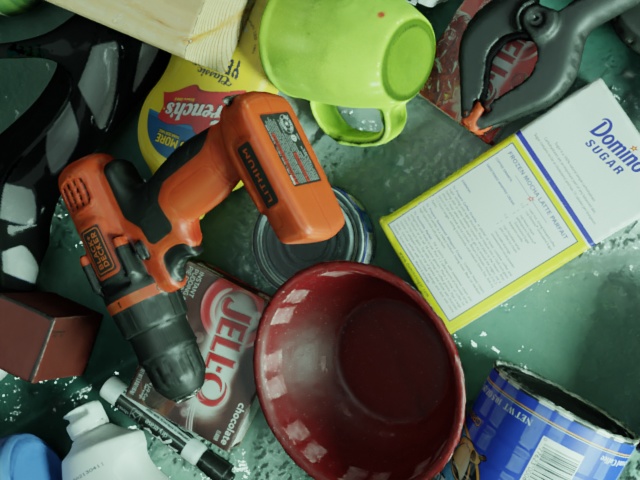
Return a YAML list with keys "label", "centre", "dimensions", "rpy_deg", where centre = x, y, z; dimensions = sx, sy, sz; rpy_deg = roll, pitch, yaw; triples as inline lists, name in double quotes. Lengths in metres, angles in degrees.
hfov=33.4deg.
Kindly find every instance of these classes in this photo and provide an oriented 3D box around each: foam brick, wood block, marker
- label: "foam brick"
  centre: [-0.207, 0.071, 0.794]
  dimensions: [0.051, 0.078, 0.053]
  rpy_deg: [21, 92, 16]
- label: "wood block"
  centre: [-0.150, -0.193, 0.708]
  dimensions: [0.206, 0.090, 0.090]
  rpy_deg: [24, 97, 10]
- label: "marker"
  centre: [-0.113, 0.143, 0.797]
  dimensions: [0.121, 0.020, 0.020]
  rpy_deg: [34, 97, 13]

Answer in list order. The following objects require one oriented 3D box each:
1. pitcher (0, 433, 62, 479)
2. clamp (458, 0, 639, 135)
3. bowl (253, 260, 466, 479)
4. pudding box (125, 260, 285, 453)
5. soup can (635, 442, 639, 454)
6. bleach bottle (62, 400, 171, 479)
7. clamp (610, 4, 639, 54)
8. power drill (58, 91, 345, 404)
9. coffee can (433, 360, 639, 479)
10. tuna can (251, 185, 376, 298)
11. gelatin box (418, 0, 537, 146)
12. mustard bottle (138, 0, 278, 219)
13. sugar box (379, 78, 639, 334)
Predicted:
- label: "pitcher"
  centre: [-0.304, 0.241, 0.794]
  dimensions: [0.243, 0.145, 0.149]
  rpy_deg: [-21, 119, 11]
- label: "clamp"
  centre: [0.137, -0.151, 0.693]
  dimensions: [0.120, 0.039, 0.171]
  rpy_deg: [45, 99, 21]
- label: "bowl"
  centre: [0.035, 0.088, 0.717]
  dimensions: [0.162, 0.055, 0.162]
  rpy_deg: [7, 103, 32]
- label: "pudding box"
  centre: [-0.076, 0.083, 0.777]
  dimensions: [0.090, 0.039, 0.113]
  rpy_deg: [26, 95, 14]
- label: "soup can"
  centre: [0.248, 0.097, 0.672]
  dimensions: [0.068, 0.068, 0.102]
  rpy_deg: [19, 93, 15]
- label: "bleach bottle"
  centre: [-0.112, 0.229, 0.773]
  dimensions: [0.103, 0.068, 0.251]
  rpy_deg: [-32, 79, 12]
- label: "clamp"
  centre: [0.263, -0.139, 0.689]
  dimensions: [0.164, 0.036, 0.210]
  rpy_deg: [-30, 77, 5]
- label: "power drill"
  centre: [-0.078, 0.001, 0.709]
  dimensions: [0.188, 0.057, 0.184]
  rpy_deg: [-27, 87, 30]
- label: "coffee can"
  centre: [0.126, 0.163, 0.687]
  dimensions: [0.103, 0.102, 0.140]
  rpy_deg: [28, 96, 14]
- label: "tuna can"
  centre: [-0.005, 0.001, 0.762]
  dimensions: [0.086, 0.033, 0.086]
  rpy_deg: [0, 89, 15]
- label: "gelatin box"
  centre: [0.115, -0.122, 0.733]
  dimensions: [0.073, 0.030, 0.089]
  rpy_deg: [38, 99, 13]
- label: "mustard bottle"
  centre: [-0.079, -0.092, 0.772]
  dimensions: [0.096, 0.058, 0.192]
  rpy_deg: [21, 95, 8]
- label: "sugar box"
  centre: [0.137, -0.021, 0.718]
  dimensions: [0.176, 0.048, 0.093]
  rpy_deg: [-32, 83, 9]
